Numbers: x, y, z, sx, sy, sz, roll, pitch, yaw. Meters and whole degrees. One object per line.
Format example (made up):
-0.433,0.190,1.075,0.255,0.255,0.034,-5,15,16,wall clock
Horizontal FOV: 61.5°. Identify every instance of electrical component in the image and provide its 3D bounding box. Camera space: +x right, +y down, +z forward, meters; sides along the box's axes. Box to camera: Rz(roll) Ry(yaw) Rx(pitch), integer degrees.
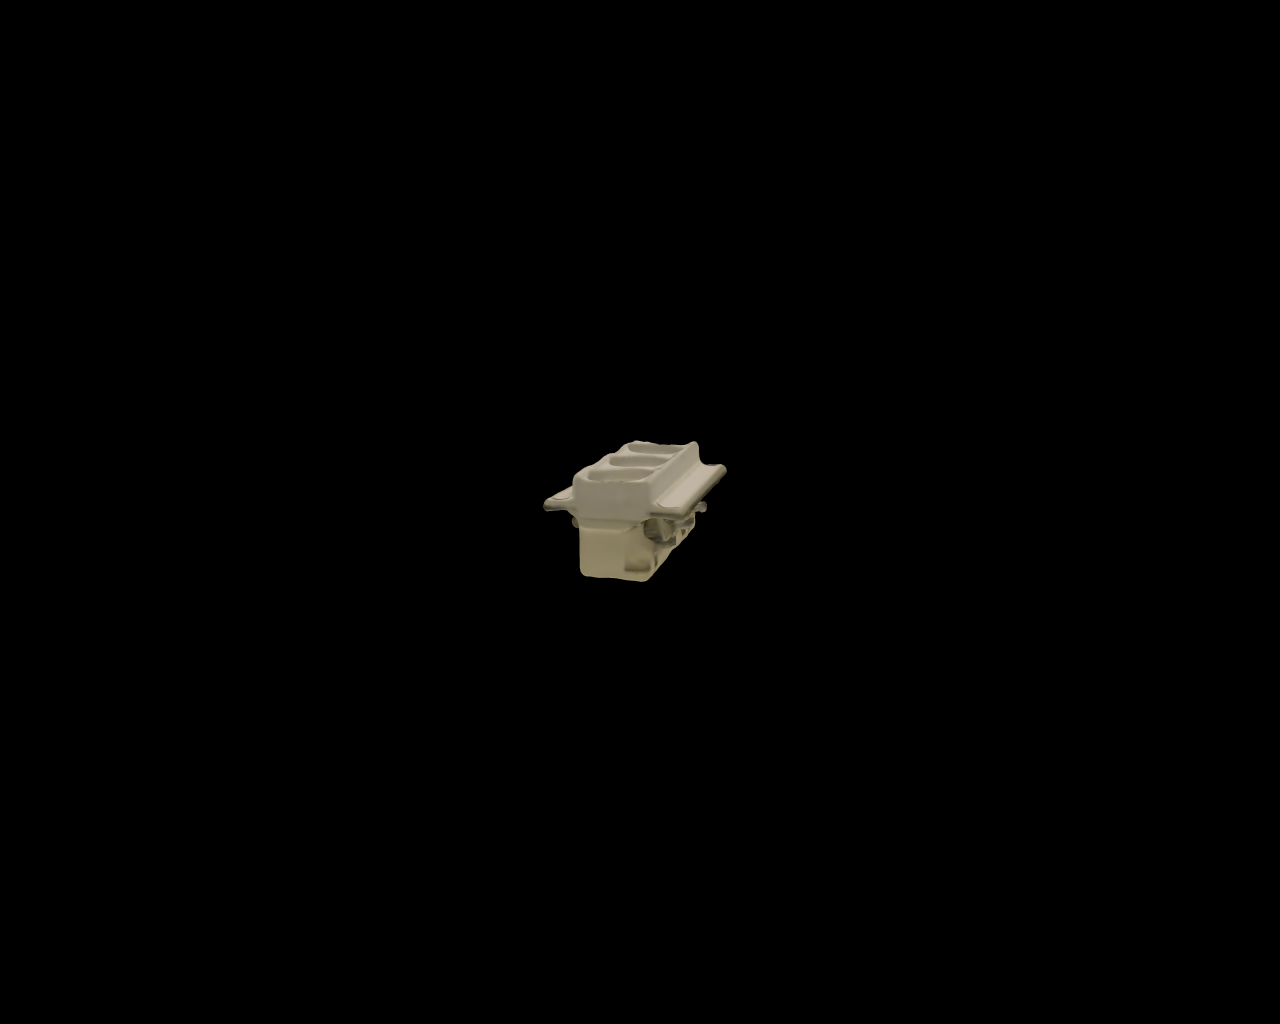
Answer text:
0.001,-0.003,0.650,0.079,0.063,0.121,4,15,15,electrical component
